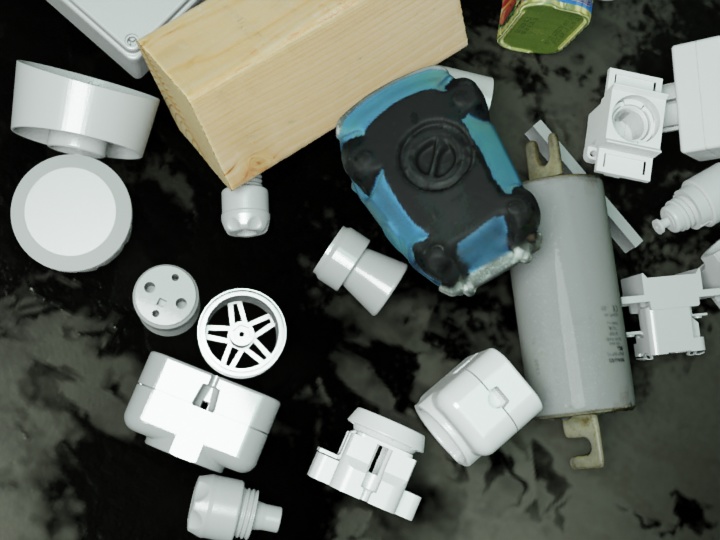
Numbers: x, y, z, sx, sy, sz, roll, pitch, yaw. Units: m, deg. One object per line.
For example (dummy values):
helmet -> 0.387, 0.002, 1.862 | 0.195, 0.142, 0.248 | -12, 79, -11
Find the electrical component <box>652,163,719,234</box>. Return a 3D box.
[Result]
electrical component -> 0.258, -0.051, 0.820 | 0.078, 0.040, 0.040 | -29, 86, -11

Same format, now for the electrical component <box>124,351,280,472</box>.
electrical component -> -0.110, 0.101, 0.739 | 0.095, 0.053, 0.059 | 22, 79, -3

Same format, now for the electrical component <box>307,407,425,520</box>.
electrical component -> 0.011, 0.132, 0.749 | 0.078, 0.058, 0.057 | 24, 81, -3

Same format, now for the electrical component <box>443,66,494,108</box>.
electrical component -> 0.055, -0.132, 0.804 | 0.081, 0.043, 0.043 | 12, 79, -5

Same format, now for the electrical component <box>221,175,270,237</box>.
electrical component -> -0.083, -0.056, 0.779 | 0.035, 0.035, 0.061 | -2, 78, -8

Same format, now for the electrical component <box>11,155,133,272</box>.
electrical component -> -0.198, -0.037, 0.750 | 0.080, 0.051, 0.080 | 1, 85, -7

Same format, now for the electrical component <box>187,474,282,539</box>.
electrical component -> -0.085, 0.165, 0.738 | 0.062, 0.043, 0.043 | 13, 79, -7

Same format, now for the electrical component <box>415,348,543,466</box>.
electrical component -> 0.078, 0.096, 0.744 | 0.059, 0.095, 0.053 | -39, 87, -12

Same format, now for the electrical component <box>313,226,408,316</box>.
electrical component -> 0.000, 0.000, 0.775 | 0.055, 0.045, 0.045 | 34, 78, -1

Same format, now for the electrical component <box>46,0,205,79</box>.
electrical component -> -0.166, -0.216, 0.782 | 0.109, 0.056, 0.108 | 41, 78, 0

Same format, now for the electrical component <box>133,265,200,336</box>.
electrical component -> -0.134, 0.021, 0.748 | 0.045, 0.055, 0.045 | 1, 81, -7

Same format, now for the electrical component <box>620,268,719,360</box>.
electrical component -> 0.227, 0.034, 0.802 | 0.081, 0.042, 0.063 | -5, 85, -8

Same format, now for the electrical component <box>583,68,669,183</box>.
electrical component -> 0.197, -0.105, 0.809 | 0.042, 0.064, 0.081 | 12, 80, -6

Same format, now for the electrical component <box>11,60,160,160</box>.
electrical component -> -0.191, -0.112, 0.744 | 0.099, 0.099, 0.064 | 10, 86, -6

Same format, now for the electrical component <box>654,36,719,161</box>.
electrical component -> 0.249, -0.127, 0.825 | 0.076, 0.047, 0.083 | -7, 83, 33

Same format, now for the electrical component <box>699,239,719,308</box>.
electrical component -> 0.291, -0.003, 0.791 | 0.050, 0.089, 0.055 | -38, 87, -12
